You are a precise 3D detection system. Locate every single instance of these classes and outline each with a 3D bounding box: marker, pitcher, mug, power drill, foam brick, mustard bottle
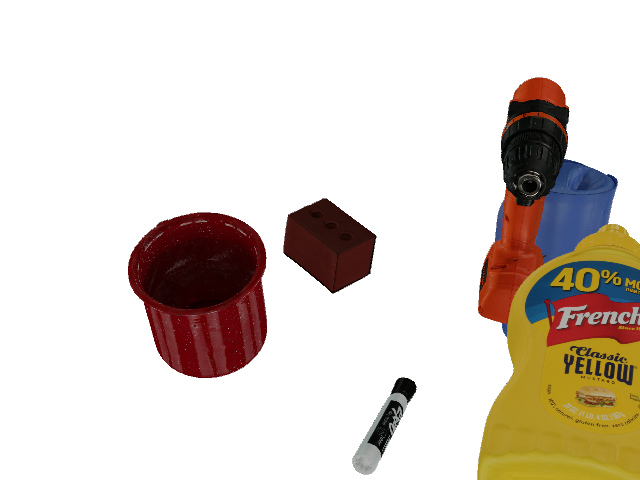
[{"bbox_3d":[0.053,0.145,0.854,0.020,0.020,0.121,0,23,22],"label":"marker"},{"bbox_3d":[0.297,0.023,1.401,0.149,0.243,0.145,5,24,5],"label":"pitcher"},{"bbox_3d":[-0.086,0.034,0.747,0.093,0.081,0.117,-26,50,-19],"label":"mug"},{"bbox_3d":[0.172,-0.025,0.898,0.057,0.188,0.184,11,31,11],"label":"power drill"},{"bbox_3d":[0.008,0.004,1.049,0.052,0.051,0.078,-26,48,-34],"label":"foam brick"},{"bbox_3d":[0.143,0.058,0.549,0.096,0.058,0.191,8,42,14],"label":"mustard bottle"}]
